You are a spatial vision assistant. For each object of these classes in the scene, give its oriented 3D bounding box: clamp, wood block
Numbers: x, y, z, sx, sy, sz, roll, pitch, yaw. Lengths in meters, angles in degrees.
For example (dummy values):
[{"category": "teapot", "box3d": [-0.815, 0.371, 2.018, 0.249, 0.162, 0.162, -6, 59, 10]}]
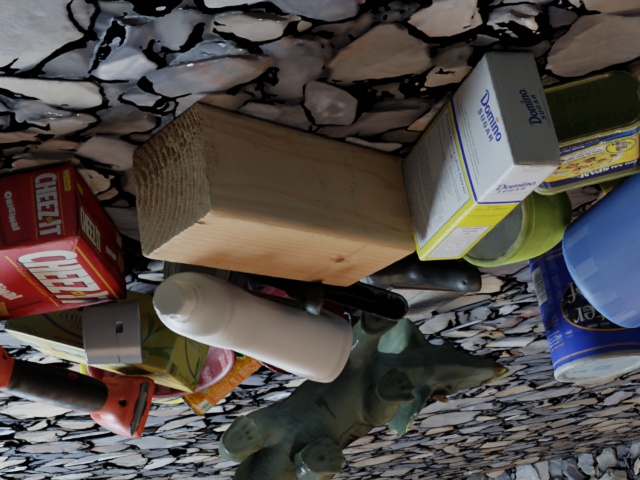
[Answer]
[{"category": "clamp", "box3d": [-0.004, 0.039, 0.976, 0.120, 0.039, 0.172, 17, -173, -36]}, {"category": "clamp", "box3d": [0.107, 0.022, 1.047, 0.210, 0.036, 0.164, -2, -171, 41]}, {"category": "wood block", "box3d": [-0.033, -0.028, 0.837, 0.205, 0.090, 0.091, 11, 151, -41]}]

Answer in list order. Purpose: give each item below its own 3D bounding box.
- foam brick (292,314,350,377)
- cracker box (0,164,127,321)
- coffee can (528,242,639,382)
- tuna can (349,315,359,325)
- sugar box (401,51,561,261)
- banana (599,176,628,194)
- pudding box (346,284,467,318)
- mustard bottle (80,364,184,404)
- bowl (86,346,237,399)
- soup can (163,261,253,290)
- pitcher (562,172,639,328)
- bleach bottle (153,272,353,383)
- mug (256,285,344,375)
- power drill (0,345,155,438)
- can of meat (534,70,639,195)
[{"category": "foam brick", "box3d": [0.000, 0.126, 1.261, 0.078, 0.051, 0.053, -11, 160, -5]}, {"category": "cracker box", "box3d": [-0.282, 0.018, 0.876, 0.213, 0.072, 0.164, -10, 160, 0]}, {"category": "coffee can", "box3d": [0.294, 0.075, 1.174, 0.102, 0.140, 0.103, -8, 159, -3]}, {"category": "tuna can", "box3d": [0.057, 0.126, 1.282, 0.033, 0.086, 0.086, -6, 159, -14]}, {"category": "sugar box", "box3d": [0.118, -0.059, 0.817, 0.048, 0.093, 0.176, -2, 158, -21]}, {"category": "banana", "box3d": [0.284, -0.061, 0.962, 0.070, 0.037, 0.197, -13, 159, 11]}, {"category": "pudding box", "box3d": [0.095, 0.054, 1.181, 0.113, 0.039, 0.090, 3, 155, -34]}, {"category": "mustard bottle", "box3d": [-0.201, 0.166, 1.315, 0.096, 0.058, 0.191, -26, 156, 18]}, {"category": "bowl", "box3d": [-0.173, 0.112, 1.165, 0.162, 0.055, 0.162, -5, 145, -4]}, {"category": "soup can", "box3d": [-0.105, 0.043, 1.023, 0.068, 0.068, 0.102, -11, 158, 4]}, {"category": "pitcher", "box3d": [0.324, -0.034, 0.871, 0.149, 0.145, 0.243, 15, 138, -39]}, {"category": "bleach bottle", "box3d": [-0.061, 0.072, 0.922, 0.103, 0.068, 0.250, 19, 176, 25]}, {"category": "mug", "box3d": [-0.028, 0.074, 1.108, 0.082, 0.093, 0.117, -46, -174, 22]}, {"category": "power drill", "box3d": [-0.258, 0.131, 0.970, 0.187, 0.057, 0.185, 18, 169, -27]}, {"category": "can of meat", "box3d": [0.207, -0.085, 0.840, 0.102, 0.057, 0.084, -14, 157, 12]}]
